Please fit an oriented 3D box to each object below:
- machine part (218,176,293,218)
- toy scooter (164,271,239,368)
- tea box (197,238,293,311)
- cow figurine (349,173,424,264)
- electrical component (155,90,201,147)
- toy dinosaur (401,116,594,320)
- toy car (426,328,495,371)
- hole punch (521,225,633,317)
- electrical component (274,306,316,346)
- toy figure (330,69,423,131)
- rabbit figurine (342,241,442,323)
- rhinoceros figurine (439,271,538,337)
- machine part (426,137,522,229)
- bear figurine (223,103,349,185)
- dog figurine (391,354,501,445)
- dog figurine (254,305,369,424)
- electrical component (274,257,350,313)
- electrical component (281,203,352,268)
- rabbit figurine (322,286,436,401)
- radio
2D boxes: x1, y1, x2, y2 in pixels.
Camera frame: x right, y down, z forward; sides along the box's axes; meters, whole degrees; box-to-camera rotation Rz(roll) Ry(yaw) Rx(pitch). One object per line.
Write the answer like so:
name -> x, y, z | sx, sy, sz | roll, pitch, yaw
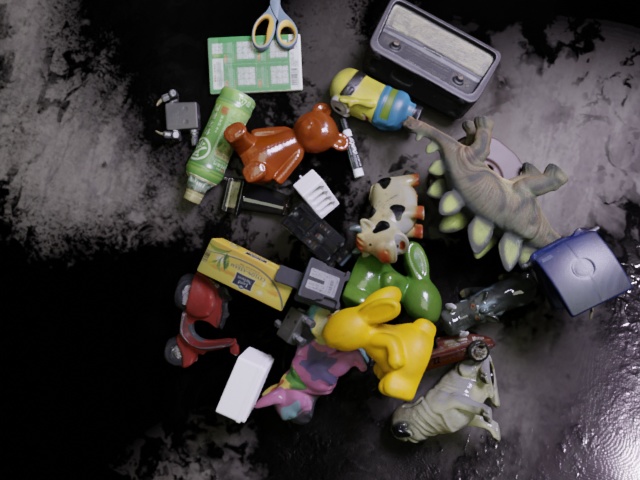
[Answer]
machine part -> -0.121, -0.077, 1.022 | 0.139, 0.039, 0.084 | 9, 82, 2
toy scooter -> -0.209, 0.154, 1.001 | 0.135, 0.075, 0.183 | 11, 93, 1
tea box -> -0.129, 0.060, 0.990 | 0.170, 0.098, 0.068 | 26, 90, -1
cow figurine -> 0.120, -0.038, 0.954 | 0.127, 0.195, 0.085 | -2, 133, 8
electrical component -> -0.269, -0.231, 1.019 | 0.078, 0.045, 0.102 | 3, 90, 2
toy dinosaur -> 0.323, -0.056, 0.935 | 0.471, 0.105, 0.198 | 37, 93, 4
toy car -> 0.215, 0.206, 0.983 | 0.202, 0.089, 0.053 | -19, 94, 6
hole punch -> 0.416, 0.052, 0.864 | 0.142, 0.092, 0.115 | -28, 96, 7
electrical component -> -0.046, 0.149, 0.951 | 0.021, 0.094, 0.063 | 30, 86, -37
toy figure -> 0.104, -0.256, 1.001 | 0.180, 0.082, 0.089 | 18, 71, 8
rabbit figurine -> 0.144, 0.088, 0.981 | 0.170, 0.121, 0.159 | 21, 69, 13
rhinoceros figurine -> 0.306, 0.120, 0.979 | 0.190, 0.112, 0.073 | -22, 91, -8
machine part -> 0.295, -0.109, 1.009 | 0.179, 0.056, 0.179 | 0, 89, -1
bear figurine -> -0.054, -0.179, 0.978 | 0.196, 0.132, 0.120 | -25, 80, 6
dog figurine -> 0.226, 0.287, 0.996 | 0.191, 0.172, 0.121 | -9, 124, 25
dog figurine -> -0.029, 0.226, 0.985 | 0.219, 0.108, 0.191 | -28, 90, 3
electrical component -> -0.015, 0.071, 0.922 | 0.119, 0.047, 0.075 | 25, 69, -3
electrical component -> -0.002, -0.003, 0.979 | 0.134, 0.115, 0.058 | 42, 89, 2
rabbit figurine -> 0.092, 0.159, 0.873 | 0.173, 0.122, 0.162 | 21, 107, 3
radio -> 0.200, -0.330, 0.988 | 0.230, 0.073, 0.131 | 28, 72, 2
